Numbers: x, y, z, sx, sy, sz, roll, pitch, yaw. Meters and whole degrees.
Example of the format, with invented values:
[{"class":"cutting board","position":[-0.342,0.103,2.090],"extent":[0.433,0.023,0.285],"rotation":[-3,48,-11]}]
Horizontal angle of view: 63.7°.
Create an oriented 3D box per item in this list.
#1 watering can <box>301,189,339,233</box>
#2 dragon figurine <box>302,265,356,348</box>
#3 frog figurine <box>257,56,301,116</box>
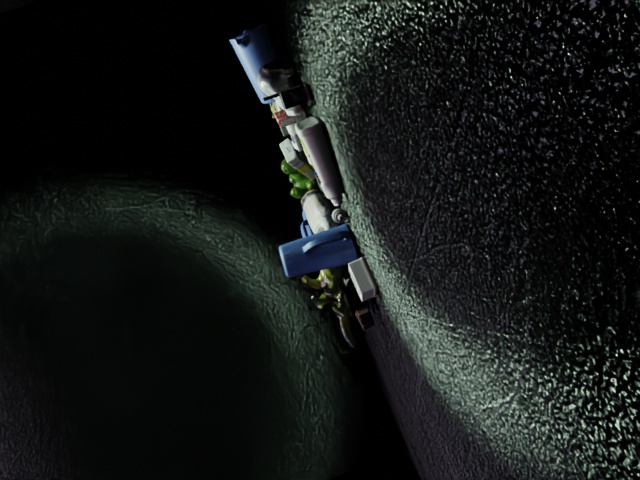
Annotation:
[{"class":"watering can","position":[0.006,-0.096,1.916],"extent":[0.340,0.104,0.228],"rotation":[81,166,-61]},{"class":"dragon figurine","position":[0.078,0.159,1.853],"extent":[0.121,0.247,0.405],"rotation":[-10,116,41]},{"class":"frog figurine","position":[-0.117,-0.433,1.494],"extent":[0.139,0.124,0.155],"rotation":[40,147,40]}]
